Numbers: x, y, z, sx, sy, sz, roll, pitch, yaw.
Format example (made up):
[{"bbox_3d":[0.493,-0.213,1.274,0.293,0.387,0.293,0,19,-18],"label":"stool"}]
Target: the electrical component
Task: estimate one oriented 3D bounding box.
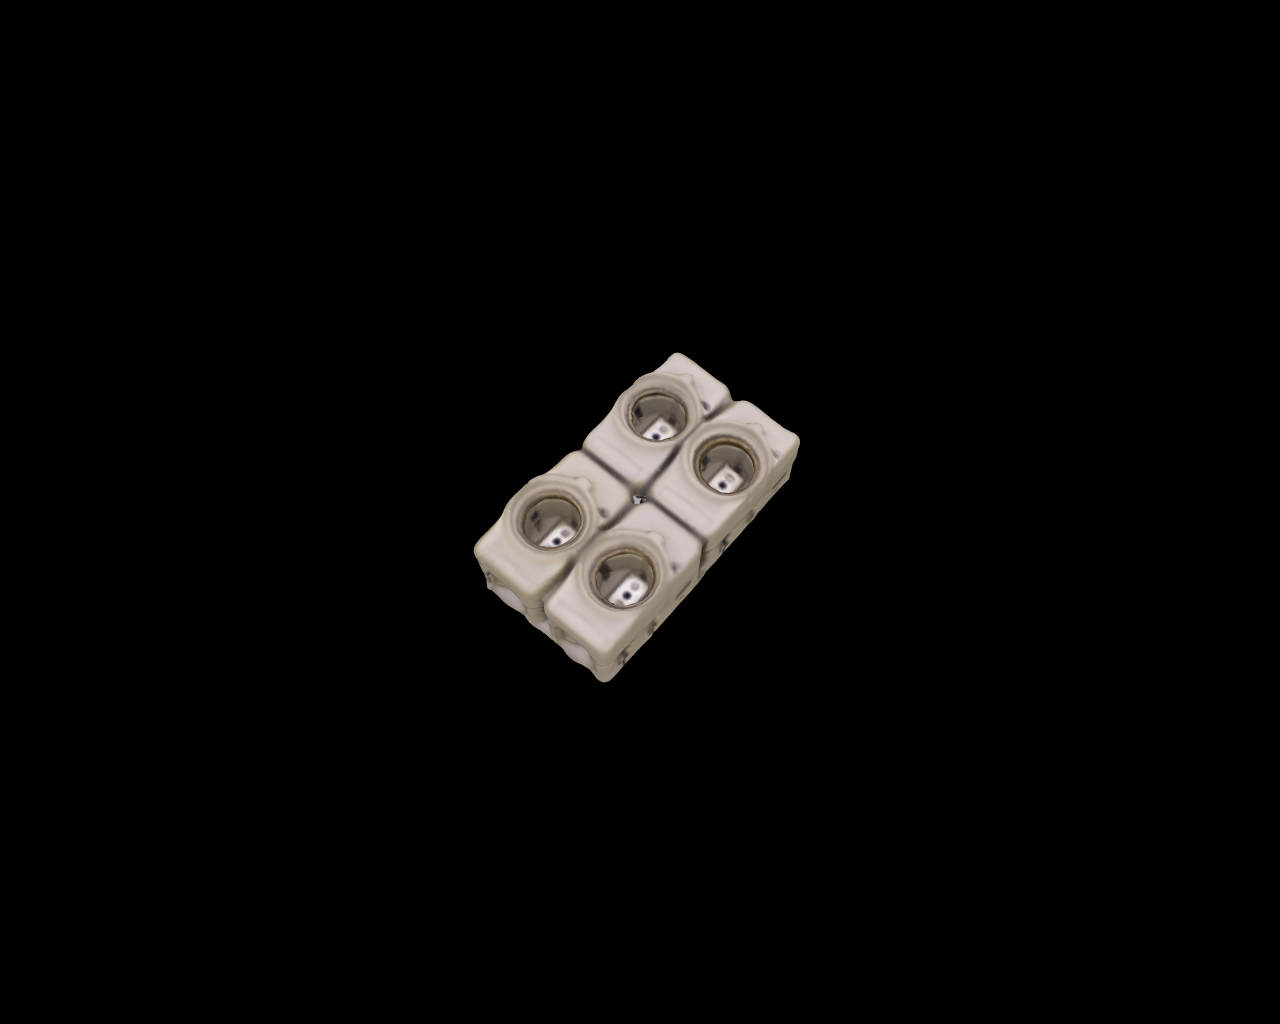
[{"bbox_3d":[0.001,-0.003,0.650,0.105,0.186,0.060,38,-19,16],"label":"electrical component"}]
